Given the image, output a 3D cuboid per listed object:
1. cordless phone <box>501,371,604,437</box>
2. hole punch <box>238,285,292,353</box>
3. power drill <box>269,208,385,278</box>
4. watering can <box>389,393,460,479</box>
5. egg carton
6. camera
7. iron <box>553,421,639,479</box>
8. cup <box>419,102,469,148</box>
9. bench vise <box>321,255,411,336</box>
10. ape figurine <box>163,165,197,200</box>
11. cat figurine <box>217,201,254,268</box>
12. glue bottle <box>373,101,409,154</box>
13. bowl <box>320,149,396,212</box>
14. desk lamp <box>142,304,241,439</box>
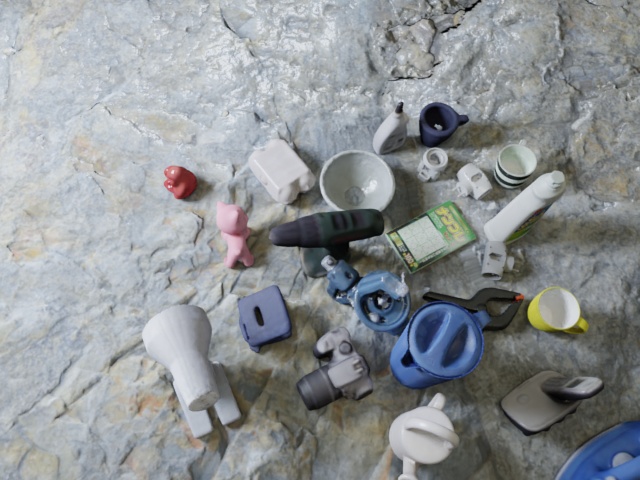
[{"bbox_3d":[0.440,0.302,1.082,0.148,0.185,0.094,-31,74,-15],"label":"cordless phone"},{"bbox_3d":[-0.111,0.157,1.144,0.101,0.091,0.108,-17,71,-11],"label":"hole punch"},{"bbox_3d":[0.011,0.004,1.151,0.230,0.208,0.075,-15,70,-10],"label":"power drill"},{"bbox_3d":[0.191,0.361,1.033,0.101,0.194,0.173,6,68,-2],"label":"watering can"},{"bbox_3d":[-0.087,-0.153,1.280,0.107,0.069,0.150,-36,75,-17],"label":"egg carton"},{"bbox_3d":[0.019,0.257,1.110,0.137,0.101,0.143,-24,72,-13],"label":"camera"},{"bbox_3d":[0.561,0.427,1.066,0.258,0.141,0.118,-22,72,-13],"label":"iron"},{"bbox_3d":[0.281,-0.262,1.339,0.118,0.095,0.091,-6,69,-7],"label":"cup"},{"bbox_3d":[0.090,0.102,1.113,0.207,0.220,0.121,19,68,3],"label":"bench vise"},{"bbox_3d":[-0.308,-0.133,1.241,0.076,0.092,0.078,-5,69,-6],"label":"ape figurine"},{"bbox_3d":[-0.178,-0.017,1.193,0.067,0.118,0.128,-10,70,-8],"label":"cat figurine"},{"bbox_3d":[0.167,-0.257,1.286,0.078,0.173,0.037,-23,72,-12],"label":"glue bottle"},{"bbox_3d":[0.080,-0.113,1.275,0.167,0.075,0.167,2,68,-4],"label":"bowl"},{"bbox_3d":[-0.225,0.238,1.037,0.118,0.213,0.203,-24,72,-13],"label":"desk lamp"}]
